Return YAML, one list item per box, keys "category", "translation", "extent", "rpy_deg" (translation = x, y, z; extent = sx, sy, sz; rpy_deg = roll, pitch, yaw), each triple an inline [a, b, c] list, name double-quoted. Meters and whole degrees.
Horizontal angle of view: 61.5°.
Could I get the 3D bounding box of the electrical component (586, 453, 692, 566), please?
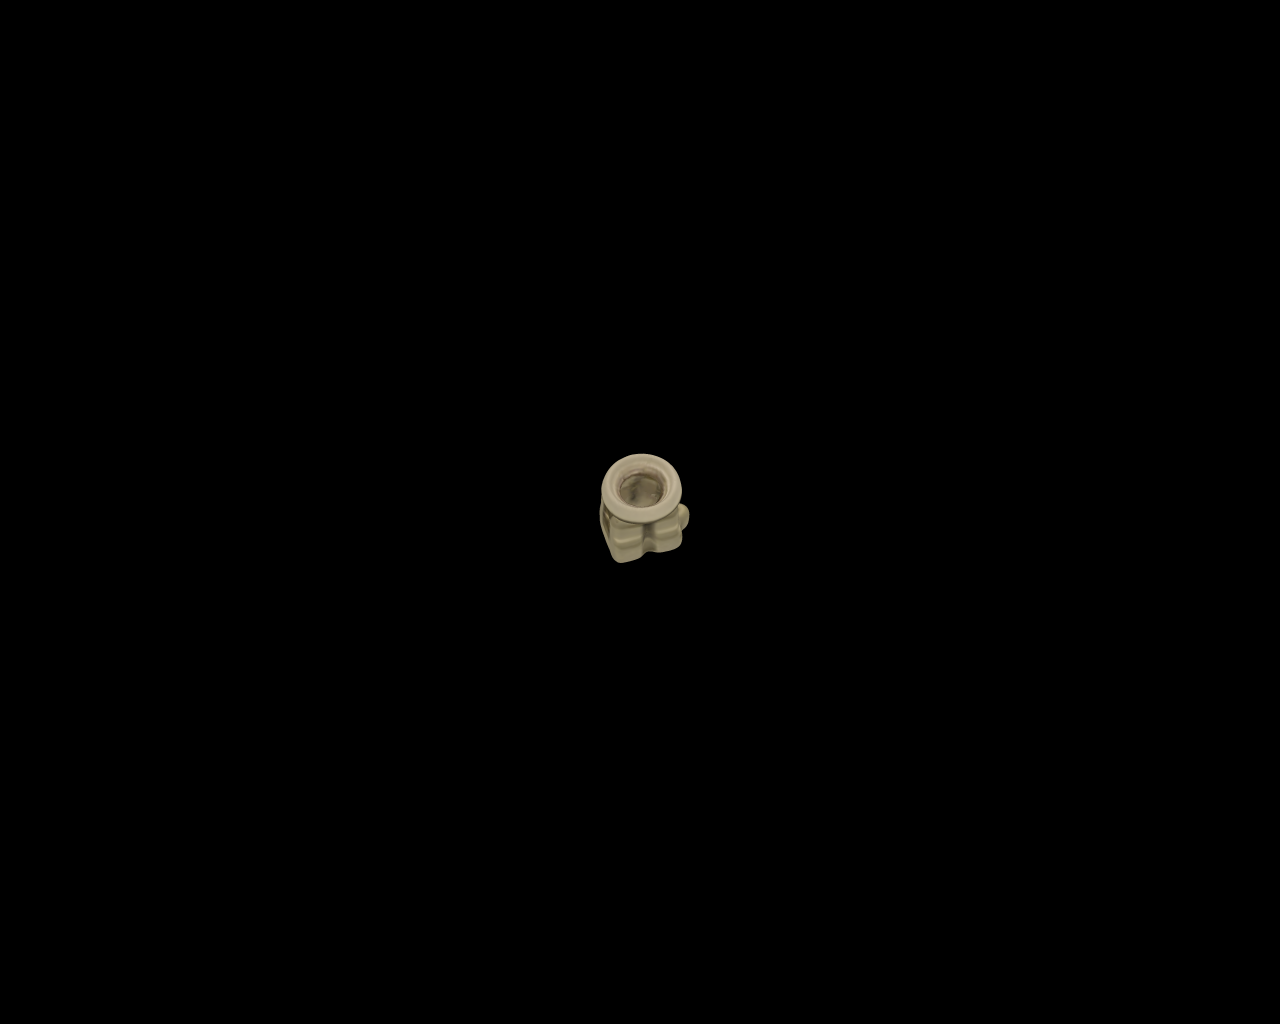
- category: "electrical component"
  translation: [0.001, -0.003, 0.650]
  extent: [0.066, 0.048, 0.055]
  rpy_deg: [-15, -35, -11]
